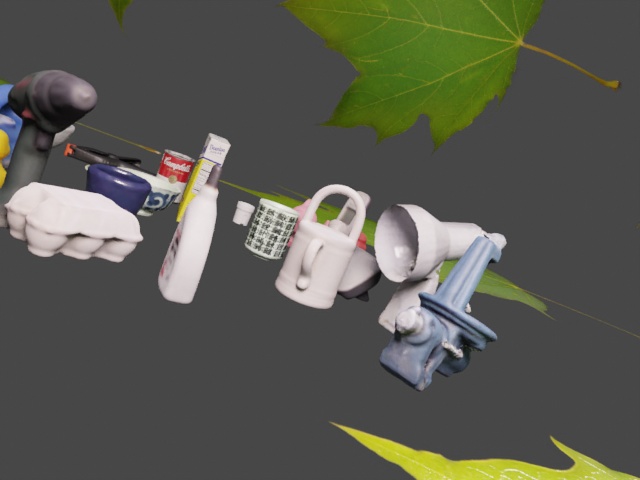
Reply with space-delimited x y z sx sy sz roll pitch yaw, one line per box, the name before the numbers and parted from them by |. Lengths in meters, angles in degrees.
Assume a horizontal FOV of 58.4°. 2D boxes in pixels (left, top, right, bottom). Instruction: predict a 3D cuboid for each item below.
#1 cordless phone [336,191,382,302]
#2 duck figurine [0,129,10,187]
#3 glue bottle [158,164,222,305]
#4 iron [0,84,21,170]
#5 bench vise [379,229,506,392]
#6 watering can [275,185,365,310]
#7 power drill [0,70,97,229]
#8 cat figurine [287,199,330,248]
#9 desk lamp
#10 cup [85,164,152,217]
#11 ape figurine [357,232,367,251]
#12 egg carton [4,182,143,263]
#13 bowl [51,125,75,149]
cordless phone | 0.062 0.008 1.055 0.094 0.185 0.147 13 13 -42
duck figurine | -0.482 -0.120 0.833 0.078 0.086 0.104 17 11 -30
glue bottle | -0.155 -0.012 0.706 0.037 0.173 0.078 17 11 -30
iron | -0.548 -0.203 0.973 0.119 0.141 0.258 20 10 -13
bench vise | 0.183 0.091 0.758 0.121 0.220 0.208 25 10 19
watering can | 0.006 0.002 0.930 0.101 0.194 0.172 20 10 -13
power drill | -0.359 -0.120 0.734 0.076 0.208 0.228 13 13 -44
cat figurine | -0.027 -0.030 1.269 0.128 0.118 0.067 13 13 -44
desk lamp | 0.172 0.058 0.937 0.204 0.213 0.117 16 11 -33
cup | -0.304 -0.056 0.849 0.092 0.095 0.117 21 9 -8
ape figurine | 0.074 0.025 1.272 0.078 0.092 0.076 19 10 -16
egg carton | -0.307 -0.020 0.722 0.107 0.069 0.151 28 11 33
bowl | -0.610 -0.232 1.202 0.167 0.075 0.167 22 9 -3
